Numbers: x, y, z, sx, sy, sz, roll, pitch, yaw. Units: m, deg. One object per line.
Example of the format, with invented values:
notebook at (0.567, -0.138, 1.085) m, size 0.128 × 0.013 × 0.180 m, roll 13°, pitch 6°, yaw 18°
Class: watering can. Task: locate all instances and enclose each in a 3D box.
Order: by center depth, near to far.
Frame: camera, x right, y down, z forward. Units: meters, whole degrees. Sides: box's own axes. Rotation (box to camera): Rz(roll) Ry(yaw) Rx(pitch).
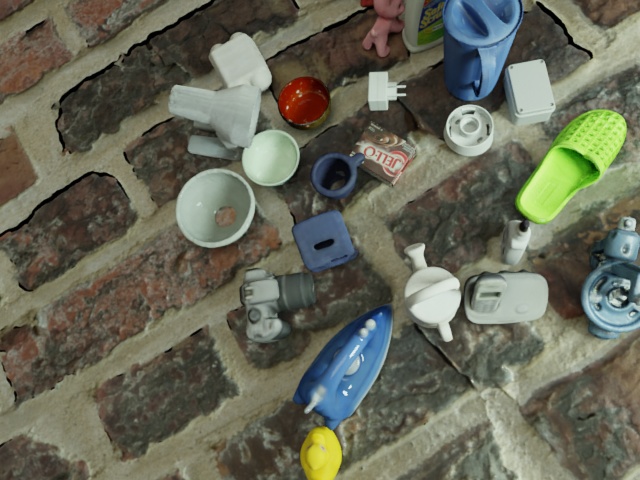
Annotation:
watering can at (0.194, 0.093, 1.018) m, size 0.101 × 0.194 × 0.172 m, roll -41°, pitch 74°, yaw -1°

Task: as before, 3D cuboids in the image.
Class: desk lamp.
desk lamp at (-0.200, -0.238, 1.150) m, size 0.203 × 0.214 × 0.118 m, roll 9°, pitch 79°, yaw 12°

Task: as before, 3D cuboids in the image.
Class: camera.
camera at (-0.078, 0.119, 1.106) m, size 0.136 × 0.101 × 0.143 m, roll -10°, pitch 76°, yaw 7°

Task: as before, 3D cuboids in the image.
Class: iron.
iron at (0.052, 0.215, 1.041) m, size 0.118 × 0.141 × 0.258 m, roll 33°, pitch 84°, yaw 15°

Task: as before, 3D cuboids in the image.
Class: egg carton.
egg carton at (-0.173, -0.378, 1.253) m, size 0.107 × 0.069 × 0.150 m, roll -30°, pitch 74°, yaw 2°

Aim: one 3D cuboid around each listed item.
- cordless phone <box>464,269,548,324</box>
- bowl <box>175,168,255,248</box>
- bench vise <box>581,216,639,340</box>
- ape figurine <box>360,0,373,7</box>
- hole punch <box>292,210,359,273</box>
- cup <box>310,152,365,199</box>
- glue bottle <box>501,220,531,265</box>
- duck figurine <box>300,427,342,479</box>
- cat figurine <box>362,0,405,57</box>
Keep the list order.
cordless phone at (0.328, 0.093, 1.000) m, size 0.147 × 0.185 × 0.094 m, roll -7°, pitch 76°, yaw 8°
bowl at (-0.207, -0.058, 1.182) m, size 0.167 × 0.075 × 0.167 m, roll -2°, pitch 77°, yaw 9°
bench vise at (0.500, 0.057, 0.962) m, size 0.121 × 0.220 × 0.207 m, roll -7°, pitch 76°, yaw 8°
ape figurine at (0.119, -0.551, 1.232) m, size 0.077 × 0.092 × 0.076 m, roll 39°, pitch 86°, yaw 16°
hole punch at (0.010, 0.004, 1.123) m, size 0.108 × 0.091 × 0.101 m, roll -21°, pitch 75°, yaw 4°
cup at (0.043, -0.126, 1.145) m, size 0.118 × 0.095 × 0.091 m, roll -35°, pitch 74°, yaw 0°
glue bottle at (0.354, -0.007, 1.025) m, size 0.037 × 0.173 × 0.078 m, roll 8°, pitch 79°, yaw 12°
duck figurine at (-0.003, 0.396, 1.038) m, size 0.077 × 0.086 × 0.104 m, roll 0°, pitch 77°, yaw 10°
cat figurine at (0.135, -0.470, 1.197) m, size 0.067 × 0.118 × 0.128 m, roll 26°, pitch 83°, yaw 14°
